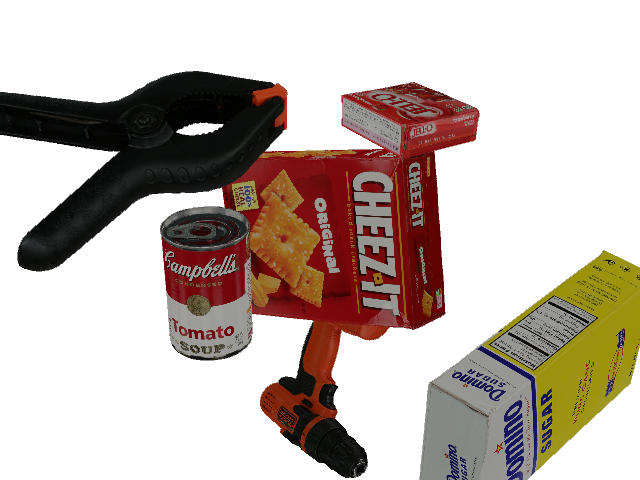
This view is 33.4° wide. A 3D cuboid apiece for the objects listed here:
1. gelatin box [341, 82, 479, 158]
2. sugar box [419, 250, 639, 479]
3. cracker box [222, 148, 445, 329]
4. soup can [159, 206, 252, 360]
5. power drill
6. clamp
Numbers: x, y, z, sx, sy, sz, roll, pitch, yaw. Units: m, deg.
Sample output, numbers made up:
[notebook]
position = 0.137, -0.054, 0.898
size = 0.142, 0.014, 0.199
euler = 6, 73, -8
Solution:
[gelatin box]
position = 0.070, -0.098, 0.848
size = 0.073, 0.030, 0.089
euler = -15, 29, -28
[sugar box]
position = 0.130, 0.085, 0.630
size = 0.048, 0.093, 0.175
euler = 27, 43, 32
[cracker box]
position = 0.008, -0.005, 1.042
size = 0.214, 0.164, 0.071
euler = 3, 14, 35
[soup can]
position = -0.088, 0.033, 0.830
size = 0.068, 0.102, 0.068
euler = 0, 28, 0
[power drill]
position = 0.015, 0.161, 1.246
size = 0.057, 0.188, 0.185
euler = 15, 10, -43
[clamp]
position = -0.104, -0.058, 0.582
size = 0.171, 0.120, 0.039
euler = -24, -27, -23
